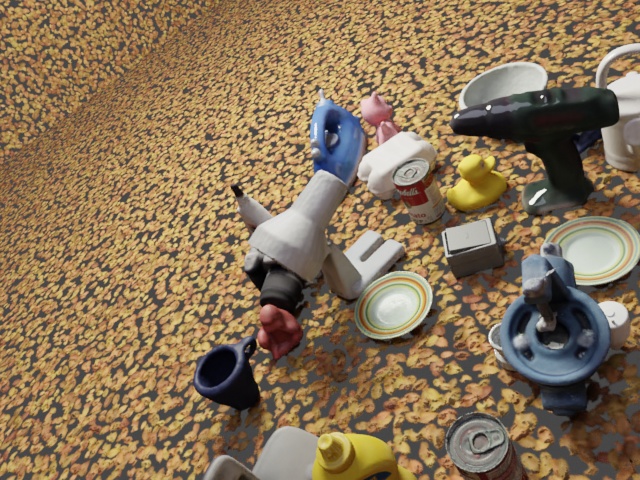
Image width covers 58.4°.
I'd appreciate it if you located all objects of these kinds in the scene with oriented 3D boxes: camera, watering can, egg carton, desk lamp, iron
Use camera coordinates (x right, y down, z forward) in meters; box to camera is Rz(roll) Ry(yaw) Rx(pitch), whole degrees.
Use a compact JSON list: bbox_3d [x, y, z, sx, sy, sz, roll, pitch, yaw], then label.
[{"bbox_3d":[-0.078,0.062,1.033,0.142,0.101,0.137,-7,45,29],"label":"camera"},{"bbox_3d":[0.474,-0.201,0.857,0.100,0.195,0.172,-22,39,14],"label":"watering can"},{"bbox_3d":[0.151,-0.147,1.124,0.150,0.070,0.107,-34,38,-1],"label":"egg carton"},{"bbox_3d":[0.009,0.003,0.944,0.203,0.214,0.117,-45,40,-16],"label":"desk lamp"},{"bbox_3d":[0.017,-0.203,1.219,0.118,0.142,0.258,-14,42,23],"label":"iron"}]

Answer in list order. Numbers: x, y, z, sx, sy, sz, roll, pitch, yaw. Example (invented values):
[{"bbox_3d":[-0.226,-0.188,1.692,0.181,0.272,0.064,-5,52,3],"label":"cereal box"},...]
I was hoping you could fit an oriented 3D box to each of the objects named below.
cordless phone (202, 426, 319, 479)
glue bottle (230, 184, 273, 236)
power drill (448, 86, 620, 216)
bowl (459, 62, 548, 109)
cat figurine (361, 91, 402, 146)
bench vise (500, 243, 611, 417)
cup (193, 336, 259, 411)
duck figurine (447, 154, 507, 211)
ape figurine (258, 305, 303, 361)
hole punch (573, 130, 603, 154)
[{"bbox_3d":[-0.061,0.290,0.707,0.093,0.186,0.148,-2,47,33],"label":"cordless phone"},{"bbox_3d":[-0.128,-0.047,1.126,0.077,0.174,0.037,8,54,40],"label":"glue bottle"},{"bbox_3d":[0.335,-0.139,0.875,0.229,0.209,0.075,-14,42,22],"label":"power drill"},{"bbox_3d":[0.358,-0.264,1.103,0.167,0.075,0.167,-19,40,17],"label":"bowl"},{"bbox_3d":[0.129,-0.256,1.217,0.067,0.118,0.127,-24,39,11],"label":"cat figurine"},{"bbox_3d":[0.263,0.074,0.686,0.121,0.220,0.207,-21,40,14],"label":"bench vise"},{"bbox_3d":[-0.130,0.216,0.908,0.118,0.095,0.091,-47,40,-18],"label":"cup"},{"bbox_3d":[0.263,-0.106,0.989,0.104,0.086,0.077,-27,38,8],"label":"duck figurine"},{"bbox_3d":[-0.072,0.143,0.948,0.077,0.092,0.076,-8,44,28],"label":"ape figurine"},{"bbox_3d":[0.426,-0.210,0.984,0.101,0.091,0.108,-36,38,-4],"label":"hole punch"}]
